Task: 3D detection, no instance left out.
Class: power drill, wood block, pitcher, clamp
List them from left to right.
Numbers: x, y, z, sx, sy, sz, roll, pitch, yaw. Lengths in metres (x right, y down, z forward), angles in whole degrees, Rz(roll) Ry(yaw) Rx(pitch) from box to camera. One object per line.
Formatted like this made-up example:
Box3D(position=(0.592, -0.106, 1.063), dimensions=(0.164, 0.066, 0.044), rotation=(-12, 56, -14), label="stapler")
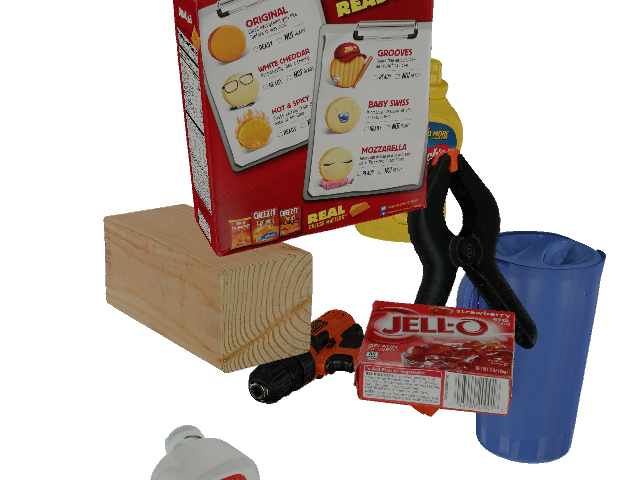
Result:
Box3D(position=(-0.104, 0.036, 0.944), dimensions=(0.090, 0.090, 0.206), rotation=(-11, 19, -36), label="wood block")
Box3D(position=(0.040, 0.128, 1.094), dimensions=(0.188, 0.057, 0.184), rotation=(8, 23, 28), label="power drill")
Box3D(position=(0.100, 0.017, 0.835), dimensions=(0.120, 0.171, 0.039), rotation=(-16, -1, -30), label="clamp")
Box3D(position=(0.225, 0.119, 1.176), dimensions=(0.149, 0.243, 0.145), rotation=(6, 18, 11), label="pitcher")

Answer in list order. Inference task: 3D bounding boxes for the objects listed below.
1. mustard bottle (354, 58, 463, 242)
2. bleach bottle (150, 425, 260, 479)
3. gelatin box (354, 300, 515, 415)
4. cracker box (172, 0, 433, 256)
Box3D(position=(0.095, -0.093, 1.096), dimensions=(0.096, 0.192, 0.058), rotation=(4, 26, -13), label="mustard bottle")
Box3D(position=(-0.068, 0.215, 0.716), dimensions=(0.102, 0.068, 0.251), rotation=(-14, 33, -16), label="bleach bottle")
Box3D(position=(0.069, 0.067, 0.631), dimensions=(0.089, 0.030, 0.073), rotation=(5, 27, 10), label="gelatin box")
Box3D(position=(-0.011, -0.110, 0.723), dimensions=(0.164, 0.214, 0.072), rotation=(-14, 33, -19), label="cracker box")
